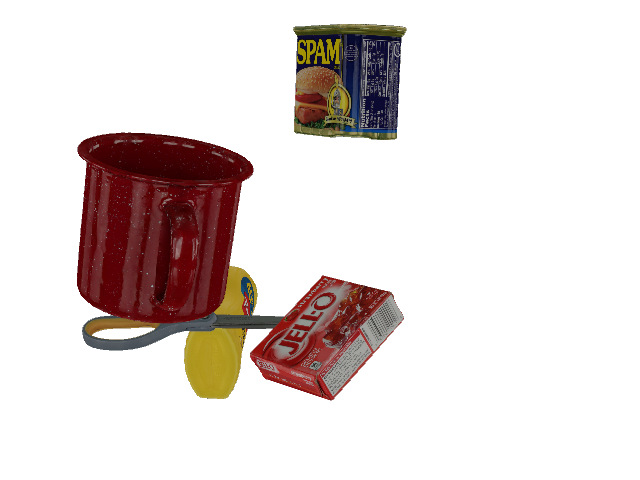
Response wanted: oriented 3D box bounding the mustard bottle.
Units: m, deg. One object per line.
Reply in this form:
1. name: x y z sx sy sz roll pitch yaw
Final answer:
1. mustard bottle: -0.105 0.083 1.172 0.058 0.096 0.191 1 27 4

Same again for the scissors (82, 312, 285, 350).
1. scissors: -0.116 0.063 0.973 0.201 0.016 0.096 -7 35 -14

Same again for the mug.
1. mug: -0.083 -0.003 0.565 0.093 0.081 0.117 2 20 -22

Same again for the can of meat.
1. can of meat: 0.019 -0.122 0.823 0.057 0.084 0.102 -3 10 -29

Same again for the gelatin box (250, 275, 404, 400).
1. gelatin box: 0.004 0.068 0.763 0.073 0.030 0.089 12 49 48
